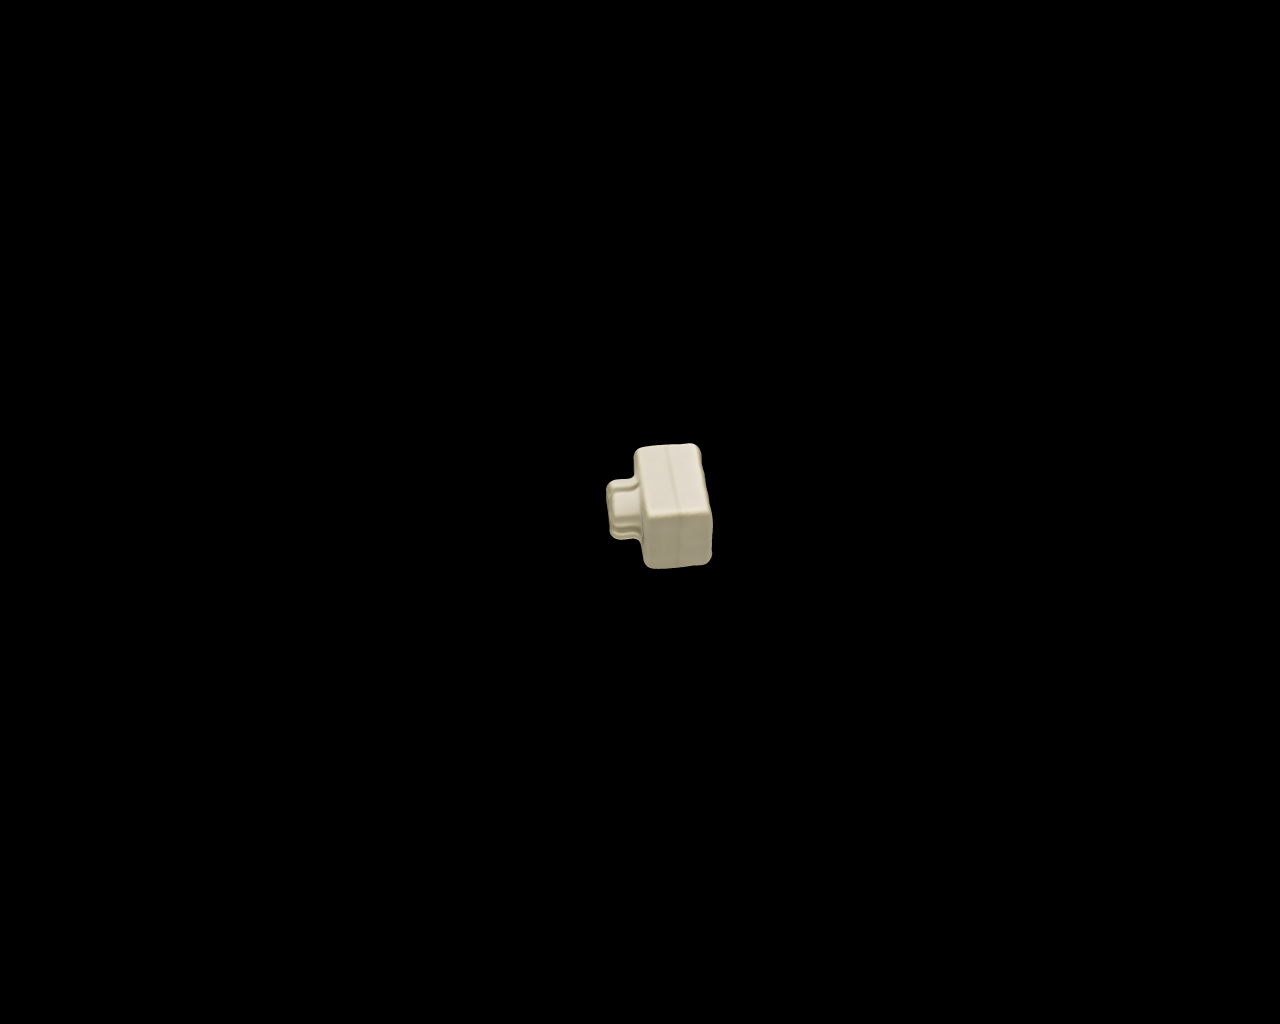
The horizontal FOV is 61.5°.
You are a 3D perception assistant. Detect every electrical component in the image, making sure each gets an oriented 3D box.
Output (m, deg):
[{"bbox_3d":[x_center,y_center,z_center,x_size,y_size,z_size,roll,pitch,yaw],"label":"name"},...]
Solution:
[{"bbox_3d":[0.001,-0.003,0.650,0.077,0.047,0.066,-4,44,-4],"label":"electrical component"}]
